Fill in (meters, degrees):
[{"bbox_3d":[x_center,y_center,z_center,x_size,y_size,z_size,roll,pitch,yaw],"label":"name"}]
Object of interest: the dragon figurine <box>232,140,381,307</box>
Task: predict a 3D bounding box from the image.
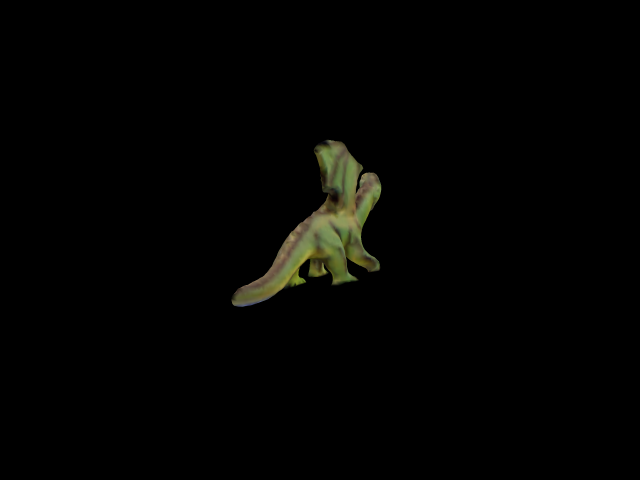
[{"bbox_3d":[0.003,-0.043,0.850,0.122,0.242,0.412,3,7,32],"label":"dragon figurine"}]
